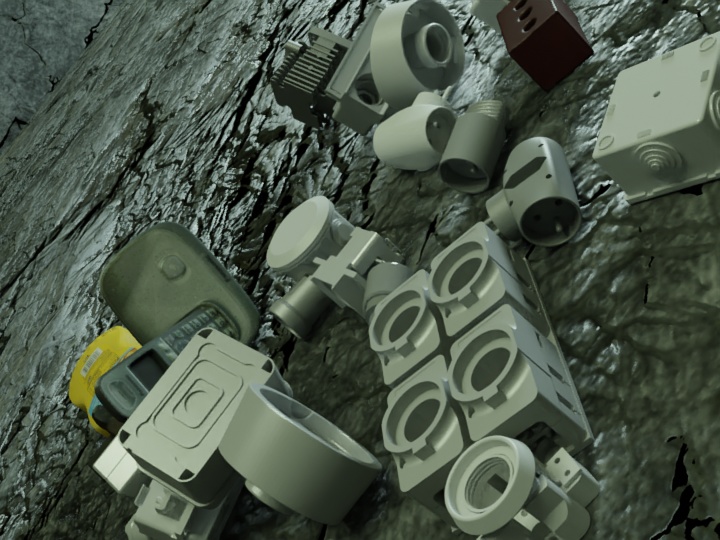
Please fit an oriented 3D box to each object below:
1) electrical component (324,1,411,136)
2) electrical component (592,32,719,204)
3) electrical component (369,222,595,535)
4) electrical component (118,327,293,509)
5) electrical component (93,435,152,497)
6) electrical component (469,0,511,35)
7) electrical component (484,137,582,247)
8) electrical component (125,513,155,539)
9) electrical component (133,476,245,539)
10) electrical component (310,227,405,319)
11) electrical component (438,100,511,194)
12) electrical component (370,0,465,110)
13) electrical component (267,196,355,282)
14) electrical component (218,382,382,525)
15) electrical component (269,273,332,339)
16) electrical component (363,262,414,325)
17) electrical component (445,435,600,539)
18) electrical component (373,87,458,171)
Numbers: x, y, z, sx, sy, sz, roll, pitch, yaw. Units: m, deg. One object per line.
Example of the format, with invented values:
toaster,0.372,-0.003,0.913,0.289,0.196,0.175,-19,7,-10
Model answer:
electrical component,0.020,-0.201,1.093,0.121,0.079,0.063,-63,8,-24
electrical component,0.207,-0.100,0.703,0.100,0.048,0.099,-17,41,48
electrical component,0.069,0.060,0.696,0.105,0.060,0.186,-40,29,20
electrical component,-0.112,0.110,0.798,0.078,0.057,0.113,24,65,28
electrical component,-0.167,0.175,0.906,0.076,0.083,0.047,37,87,25
electrical component,0.154,-0.282,0.992,0.121,0.079,0.063,-58,6,-14
electrical component,0.118,-0.047,0.774,0.079,0.043,0.077,-37,30,25
electrical component,-0.165,0.213,0.888,0.061,0.035,0.035,-20,40,40
electrical component,-0.125,0.158,0.850,0.078,0.063,0.121,94,-162,-61
electrical component,0.000,0.000,0.898,0.063,0.042,0.081,-51,27,-10
electrical component,0.097,-0.107,0.883,0.043,0.043,0.081,-17,42,47
electrical component,0.052,-0.206,1.022,0.064,0.099,0.099,-6,50,46
electrical component,-0.043,-0.023,0.981,0.080,0.051,0.080,-36,30,25
electrical component,-0.046,0.131,0.736,0.060,0.108,0.108,-57,27,0
electrical component,-0.050,0.031,0.938,0.046,0.040,0.040,-48,26,-9
electrical component,0.022,0.030,0.828,0.040,0.040,0.078,-31,33,34
electrical component,0.084,0.127,0.592,0.078,0.057,0.058,-47,27,6
electrical component,0.060,-0.133,0.970,0.077,0.044,0.079,-4,52,55
